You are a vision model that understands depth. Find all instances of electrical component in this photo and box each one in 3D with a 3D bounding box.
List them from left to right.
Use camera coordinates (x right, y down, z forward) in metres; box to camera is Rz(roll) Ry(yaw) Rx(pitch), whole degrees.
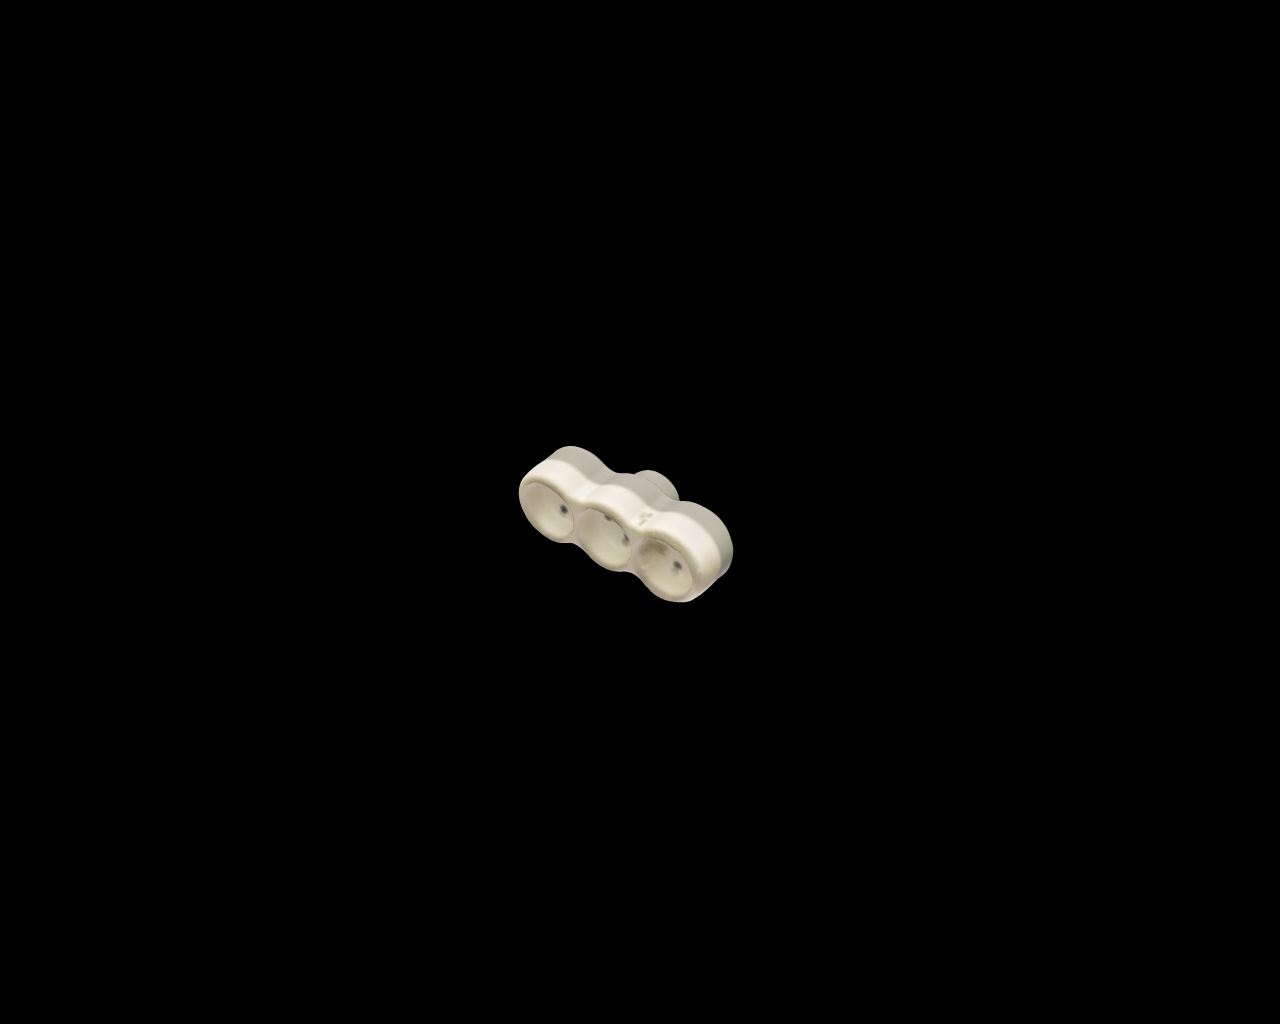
[{"bbox_3d":[0.001,-0.003,0.650,0.138,0.052,0.074,26,46,28],"label":"electrical component"}]
